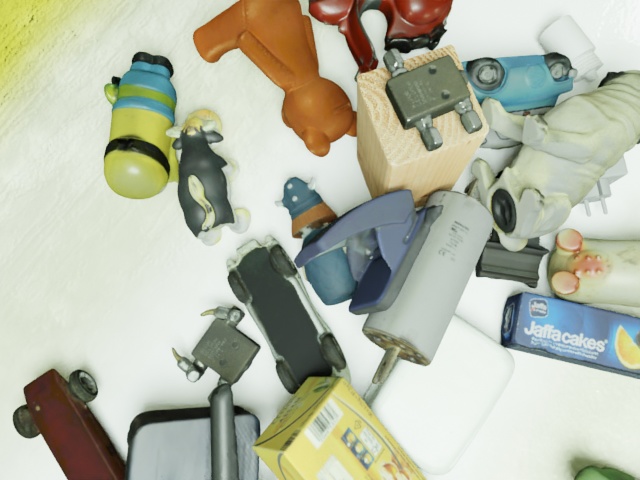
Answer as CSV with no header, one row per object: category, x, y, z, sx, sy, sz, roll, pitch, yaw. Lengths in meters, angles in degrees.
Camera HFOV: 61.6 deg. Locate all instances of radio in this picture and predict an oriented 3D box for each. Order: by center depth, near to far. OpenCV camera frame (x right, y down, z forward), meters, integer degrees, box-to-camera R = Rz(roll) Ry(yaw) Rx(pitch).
radio,-0.134,0.289,0.541,0.131,0.073,0.229,6,78,-21

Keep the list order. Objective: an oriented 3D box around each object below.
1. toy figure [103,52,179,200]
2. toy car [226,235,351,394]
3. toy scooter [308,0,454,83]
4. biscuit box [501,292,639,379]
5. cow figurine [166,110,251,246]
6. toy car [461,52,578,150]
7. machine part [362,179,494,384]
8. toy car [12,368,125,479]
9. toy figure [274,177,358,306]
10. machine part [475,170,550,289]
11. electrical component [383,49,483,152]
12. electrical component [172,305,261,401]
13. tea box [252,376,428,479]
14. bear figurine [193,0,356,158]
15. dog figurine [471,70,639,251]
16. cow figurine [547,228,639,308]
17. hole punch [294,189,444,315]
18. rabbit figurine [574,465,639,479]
toy figure,-0.215,-0.136,0.642,0.082,0.089,0.180,3,82,12
toy car,-0.037,0.089,0.606,0.073,0.056,0.202,-31,77,4
toy scooter,0.080,-0.259,0.648,0.184,0.075,0.135,-8,84,-8
biscuit box,0.303,0.108,0.575,0.203,0.062,0.059,12,79,6
cow figurine,-0.138,-0.083,0.623,0.068,0.098,0.167,-16,79,7
toy car,0.207,-0.156,0.621,0.162,0.109,0.102,-5,102,-9
machine part,0.113,0.037,0.550,0.079,0.079,0.243,28,72,8
toy car,-0.256,0.235,0.592,0.089,0.053,0.202,-35,83,1
toy figure,-0.003,-0.001,0.620,0.064,0.057,0.154,-20,74,-6
machine part,0.222,-0.019,0.618,0.084,0.039,0.139,10,82,11
electrical component,0.090,-0.122,0.442,0.063,0.021,0.094,-24,78,-1
electrical component,-0.115,0.124,0.608,0.078,0.045,0.102,40,84,11
tea box,0.028,0.226,0.524,0.098,0.068,0.169,-43,103,-34
bear figurine,-0.039,-0.191,0.643,0.120,0.132,0.195,-41,112,-37
dog figurine,0.273,-0.081,0.557,0.191,0.172,0.121,-10,39,-12
cow figurine,0.345,0.040,0.568,0.195,0.127,0.085,3,79,18
hole punch,0.042,0.002,0.529,0.092,0.142,0.116,34,71,-3
rabbit figurine,0.271,0.317,0.513,0.159,0.121,0.170,24,96,1
